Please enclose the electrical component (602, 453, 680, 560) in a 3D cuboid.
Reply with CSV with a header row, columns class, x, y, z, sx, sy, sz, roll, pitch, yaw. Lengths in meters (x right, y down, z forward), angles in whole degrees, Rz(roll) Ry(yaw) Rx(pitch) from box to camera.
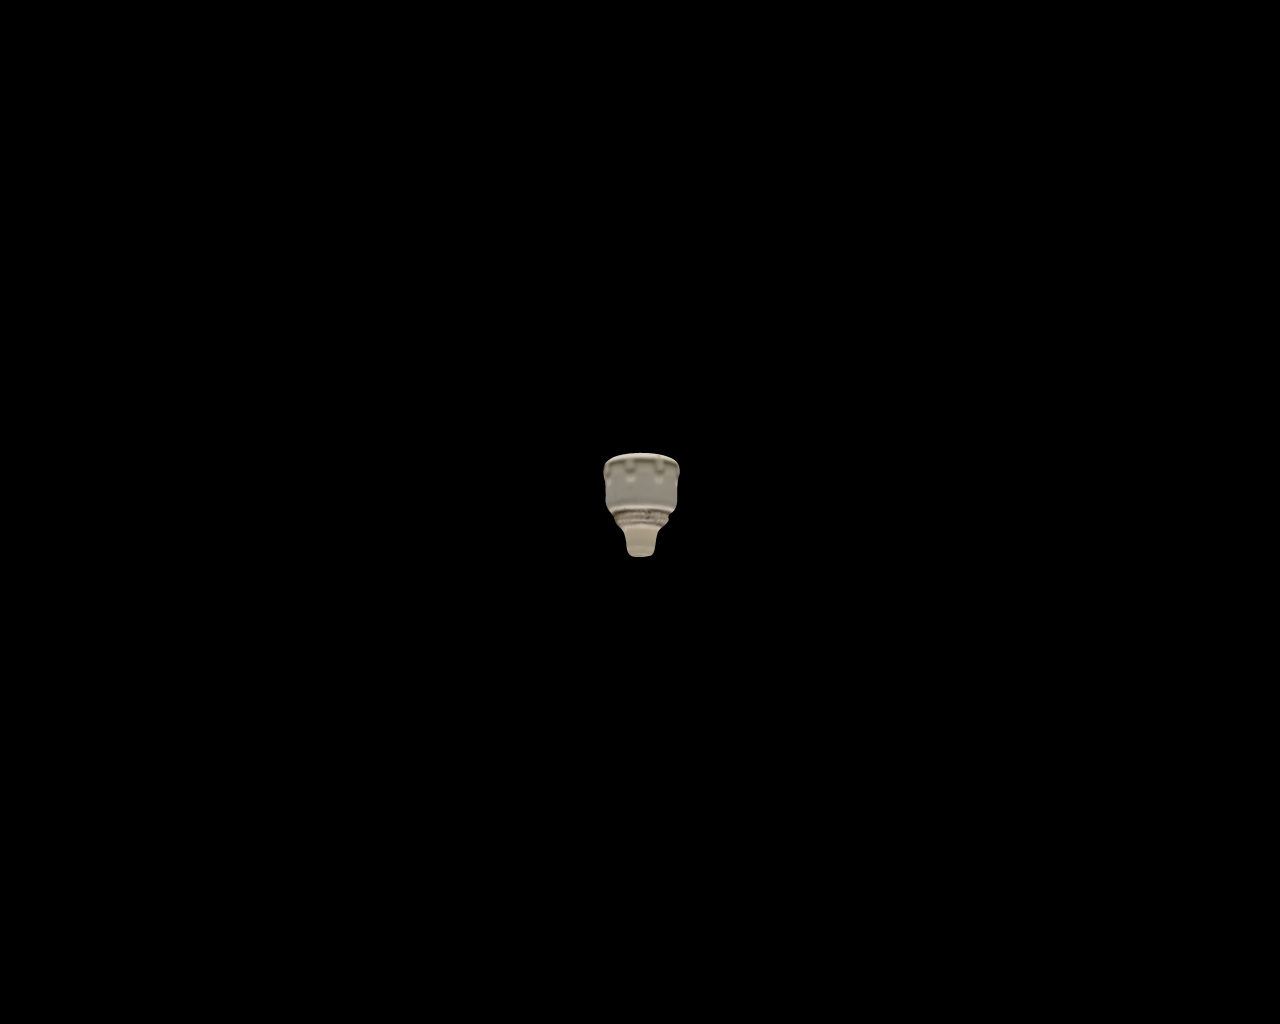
class,x,y,z,sx,sy,sz,roll,pitch,yaw
electrical component,0.001,-0.003,0.650,0.048,0.062,0.048,0,-11,0
